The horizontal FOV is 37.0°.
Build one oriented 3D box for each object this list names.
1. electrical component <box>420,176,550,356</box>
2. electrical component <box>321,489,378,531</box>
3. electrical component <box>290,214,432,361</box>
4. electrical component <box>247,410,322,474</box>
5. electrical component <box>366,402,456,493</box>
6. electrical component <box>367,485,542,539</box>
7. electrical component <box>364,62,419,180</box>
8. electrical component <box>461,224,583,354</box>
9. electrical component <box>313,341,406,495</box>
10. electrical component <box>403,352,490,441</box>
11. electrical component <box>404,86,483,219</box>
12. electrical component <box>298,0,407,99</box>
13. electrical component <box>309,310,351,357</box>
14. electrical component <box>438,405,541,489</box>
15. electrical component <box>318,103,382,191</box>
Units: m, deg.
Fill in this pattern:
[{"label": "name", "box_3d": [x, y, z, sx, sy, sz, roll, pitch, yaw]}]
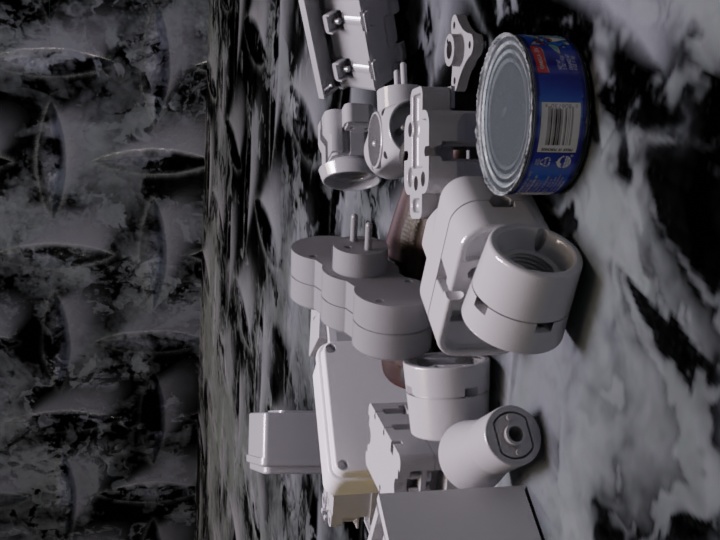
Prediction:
[{"label": "electrical component", "box_3d": [0.070, -0.005, 0.620, 0.059, 0.054, 0.095, -106, 20, -49]}, {"label": "electrical component", "box_3d": [0.001, 0.188, 0.905, 0.042, 0.064, 0.081, -123, 35, -68]}, {"label": "electrical component", "box_3d": [0.000, 0.000, 0.718, 0.138, 0.052, 0.073, 33, 126, 53]}, {"label": "electrical component", "box_3d": [-0.046, 0.160, 1.009, 0.109, 0.109, 0.056, 149, 122, -75]}, {"label": "electrical component", "box_3d": [0.042, 0.130, 0.741, 0.089, 0.056, 0.050, -127, 38, -69]}, {"label": "electrical component", "box_3d": [0.061, 0.199, 0.586, 0.150, 0.089, 0.061, -104, 19, -46]}, {"label": "electrical component", "box_3d": [0.031, -0.114, 0.803, 0.077, 0.044, 0.079, 150, 118, -75]}, {"label": "electrical component", "box_3d": [0.085, 0.008, 0.557, 0.055, 0.055, 0.047, -108, 26, -53]}, {"label": "electrical component", "box_3d": [0.007, 0.114, 0.845, 0.057, 0.078, 0.113, 108, 158, -62]}, {"label": "electrical component", "box_3d": [0.056, 0.080, 0.685, 0.055, 0.055, 0.047, -157, 64, -76]}, {"label": "electrical component", "box_3d": [0.061, -0.070, 0.648, 0.058, 0.057, 0.078, -169, 79, -77]}, {"label": "electrical component", "box_3d": [-0.008, -0.205, 0.849, 0.063, 0.079, 0.121, 15, 131, 34]}, {"label": "electrical component", "box_3d": [-0.015, 0.034, 0.973, 0.061, 0.061, 0.096, 117, 150, -63]}, {"label": "electrical component", "box_3d": [0.077, 0.102, 0.625, 0.065, 0.044, 0.044, 129, 139, -63]}, {"label": "electrical component", "box_3d": [-0.008, -0.105, 0.946, 0.078, 0.058, 0.057, 131, 140, -70]}]
